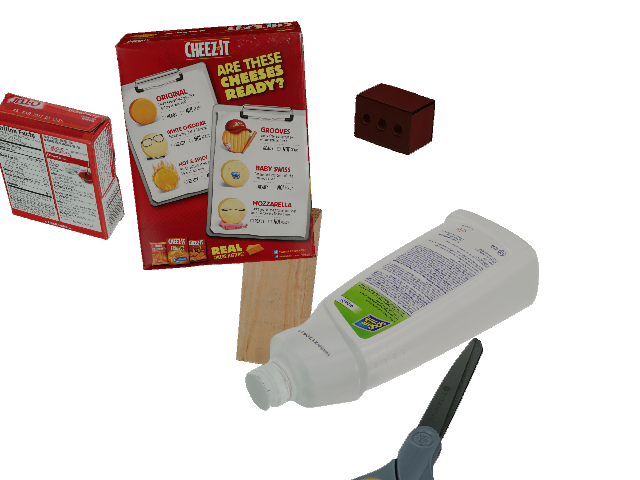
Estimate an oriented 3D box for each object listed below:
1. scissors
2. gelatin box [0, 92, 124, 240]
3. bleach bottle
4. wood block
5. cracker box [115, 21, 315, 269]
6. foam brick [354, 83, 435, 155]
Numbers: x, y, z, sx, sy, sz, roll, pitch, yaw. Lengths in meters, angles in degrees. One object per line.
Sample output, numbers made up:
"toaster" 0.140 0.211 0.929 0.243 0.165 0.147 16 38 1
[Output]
"scissors" 0.067 0.124 0.574 0.096 0.016 0.201 25 45 33
"gelatin box" -0.170 -0.048 0.696 0.073 0.089 0.030 14 46 13
"bleach bottle" 0.048 0.058 0.812 0.250 0.068 0.103 -25 36 -31
"wood block" -0.058 0.060 1.466 0.090 0.206 0.090 9 22 6
"cracker box" -0.091 -0.086 0.983 0.164 0.214 0.072 -4 21 -2
"foam brick" 0.083 -0.138 1.205 0.078 0.053 0.051 23 36 32
